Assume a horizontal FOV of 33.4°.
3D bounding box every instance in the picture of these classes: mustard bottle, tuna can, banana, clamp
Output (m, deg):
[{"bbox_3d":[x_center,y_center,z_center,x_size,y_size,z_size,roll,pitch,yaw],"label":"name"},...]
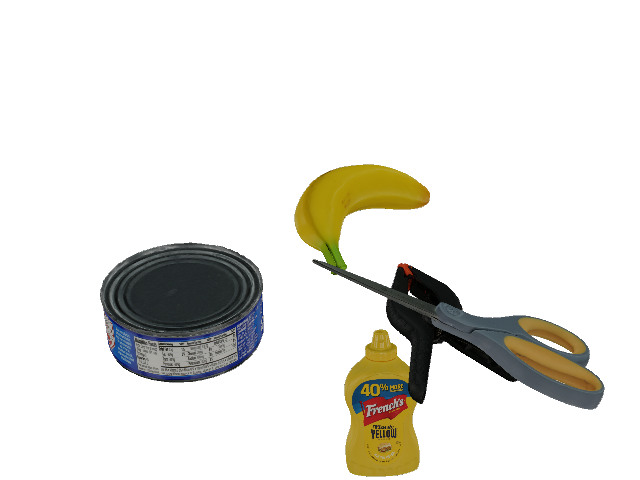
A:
[{"bbox_3d":[0.079,0.208,1.384,0.096,0.192,0.058,-2,14,-2],"label":"mustard bottle"},{"bbox_3d":[-0.073,0.038,0.571,0.086,0.034,0.086,-1,32,0],"label":"tuna can"},{"bbox_3d":[0.028,-0.028,0.849,0.037,0.069,0.197,-35,0,33],"label":"banana"},{"bbox_3d":[0.126,0.090,1.077,0.120,0.171,0.039,1,-45,-19],"label":"clamp"}]

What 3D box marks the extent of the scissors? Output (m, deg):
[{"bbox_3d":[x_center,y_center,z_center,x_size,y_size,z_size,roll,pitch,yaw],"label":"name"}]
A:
[{"bbox_3d":[0.098,0.050,0.712,0.202,0.016,0.096,29,24,18],"label":"scissors"}]
